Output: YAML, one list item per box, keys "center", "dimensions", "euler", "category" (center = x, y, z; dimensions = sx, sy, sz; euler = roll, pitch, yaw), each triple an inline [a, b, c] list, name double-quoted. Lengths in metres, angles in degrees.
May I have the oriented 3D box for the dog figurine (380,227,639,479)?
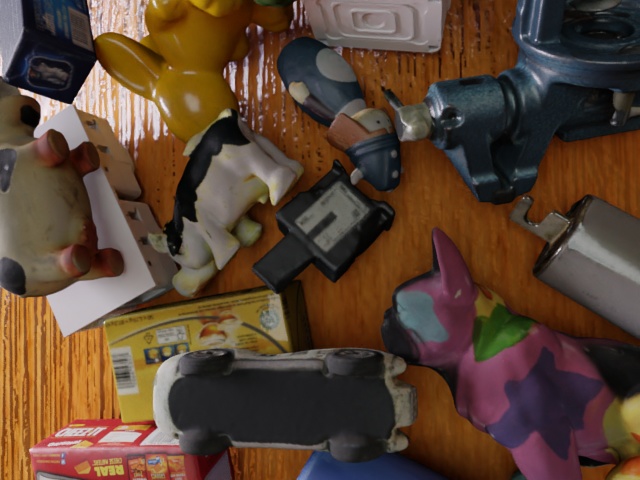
- center: [0.155, 0.082, 0.401]
  dimensions: [0.192, 0.108, 0.219]
  euler: [-27, 80, 13]
  category: "dog figurine"

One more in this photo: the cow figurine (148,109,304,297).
- center: [-0.097, -0.027, 0.469]
  dimensions: [0.098, 0.068, 0.167]
  euler: [41, 112, -3]
  category: "cow figurine"

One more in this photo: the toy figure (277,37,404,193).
- center: [0.020, -0.106, 0.450]
  dimensions: [0.064, 0.057, 0.154]
  euler: [-32, 69, -13]
  category: "toy figure"

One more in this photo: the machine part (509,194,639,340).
- center: [0.250, 0.040, 0.390]
  dimensions: [0.243, 0.079, 0.079]
  euler: [31, 97, 13]
  category: "machine part"

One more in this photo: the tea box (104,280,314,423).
- center: [-0.095, 0.098, 0.480]
  dimensions: [0.170, 0.068, 0.098]
  euler: [-9, 90, 13]
  category: "tea box"

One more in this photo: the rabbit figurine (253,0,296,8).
- center: [0.001, -0.237, 0.352]
  dimensions: [0.170, 0.121, 0.159]
  euler: [-27, 93, 26]
  category: "rabbit figurine"

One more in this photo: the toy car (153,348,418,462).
- center: [-0.029, 0.119, 0.403]
  dimensions: [0.202, 0.056, 0.073]
  euler: [-2, 86, 11]
  category: "toy car"

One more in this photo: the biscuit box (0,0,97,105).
- center: [-0.252, -0.219, 0.488]
  dimensions: [0.063, 0.059, 0.203]
  euler: [-40, 56, 33]
  category: "biscuit box"

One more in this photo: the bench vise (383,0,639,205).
- center: [0.156, -0.146, 0.362]
  dimensions: [0.224, 0.129, 0.240]
  euler: [-3, 132, 5]
  category: "bench vise"

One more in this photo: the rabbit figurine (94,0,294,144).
- center: [-0.115, -0.164, 0.471]
  dimensions: [0.163, 0.122, 0.173]
  euler: [7, 110, 17]
  category: "rabbit figurine"

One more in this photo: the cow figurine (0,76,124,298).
- center: [-0.257, -0.046, 0.456]
  dimensions: [0.127, 0.085, 0.195]
  euler: [-17, 86, 7]
  category: "cow figurine"

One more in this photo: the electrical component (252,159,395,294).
- center: [-0.001, -0.001, 0.451]
  dimensions: [0.075, 0.047, 0.119]
  euler: [41, 79, 11]
  category: "electrical component"
